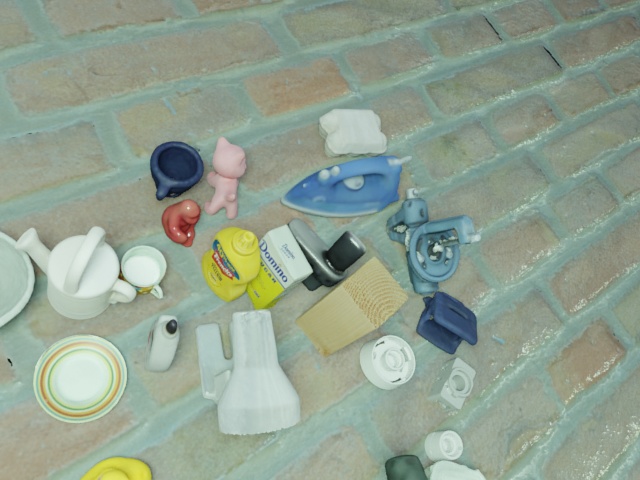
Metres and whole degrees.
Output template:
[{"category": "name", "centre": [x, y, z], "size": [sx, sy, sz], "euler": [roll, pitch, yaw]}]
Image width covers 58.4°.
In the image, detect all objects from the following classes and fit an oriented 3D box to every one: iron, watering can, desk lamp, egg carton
[{"category": "iron", "centre": [0.058, -0.121, 1.148], "size": [0.259, 0.141, 0.118], "euler": [-11, 72, -29]}, {"category": "watering can", "centre": [-0.358, 0.043, 0.847], "size": [0.173, 0.193, 0.101], "euler": [7, 64, -21]}, {"category": "desk lamp", "centre": [-0.116, 0.199, 0.875], "size": [0.118, 0.213, 0.203], "euler": [-3, 68, -26]}, {"category": "egg carton", "centre": [0.072, -0.231, 1.248], "size": [0.151, 0.069, 0.107], "euler": [-6, 70, -27]}]

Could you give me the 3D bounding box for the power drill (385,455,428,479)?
[{"category": "power drill", "centre": [0.127, 0.453, 0.872], "size": [0.076, 0.208, 0.229], "euler": [-1, 67, -25]}]

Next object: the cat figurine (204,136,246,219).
[{"category": "cat figurine", "centre": [-0.168, -0.119, 1.056], "size": [0.067, 0.117, 0.128], "euler": [6, 65, -22]}]

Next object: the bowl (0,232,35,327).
[{"category": "bowl", "centre": [-0.510, 0.068, 0.837], "size": [0.168, 0.074, 0.167], "euler": [10, 63, -20]}]

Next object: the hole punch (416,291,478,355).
[{"category": "hole punch", "centre": [0.260, 0.157, 1.142], "size": [0.109, 0.091, 0.101], "euler": [32, 58, -8]}]

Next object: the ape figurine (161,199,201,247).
[{"category": "ape figurine", "centre": [-0.236, -0.039, 1.003], "size": [0.076, 0.092, 0.078], "euler": [45, 57, 0]}]

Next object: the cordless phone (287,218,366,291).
[{"category": "cordless phone", "centre": [0.010, 0.004, 1.041], "size": [0.147, 0.184, 0.094], "euler": [45, 57, 1]}]

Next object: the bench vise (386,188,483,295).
[{"category": "bench vise", "centre": [0.215, -0.014, 1.124], "size": [0.122, 0.219, 0.207], "euler": [-27, 80, -32]}]

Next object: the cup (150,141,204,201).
[{"category": "cup", "centre": [-0.265, -0.105, 1.018], "size": [0.092, 0.094, 0.118], "euler": [26, 59, -12]}]

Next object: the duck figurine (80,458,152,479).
[{"category": "duck figurine", "centre": [-0.288, 0.345, 0.804], "size": [0.105, 0.086, 0.077], "euler": [-9, 71, -28]}]

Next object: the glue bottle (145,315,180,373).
[{"category": "glue bottle", "centre": [-0.235, 0.148, 0.868], "size": [0.037, 0.173, 0.078], "euler": [6, 64, -22]}]
